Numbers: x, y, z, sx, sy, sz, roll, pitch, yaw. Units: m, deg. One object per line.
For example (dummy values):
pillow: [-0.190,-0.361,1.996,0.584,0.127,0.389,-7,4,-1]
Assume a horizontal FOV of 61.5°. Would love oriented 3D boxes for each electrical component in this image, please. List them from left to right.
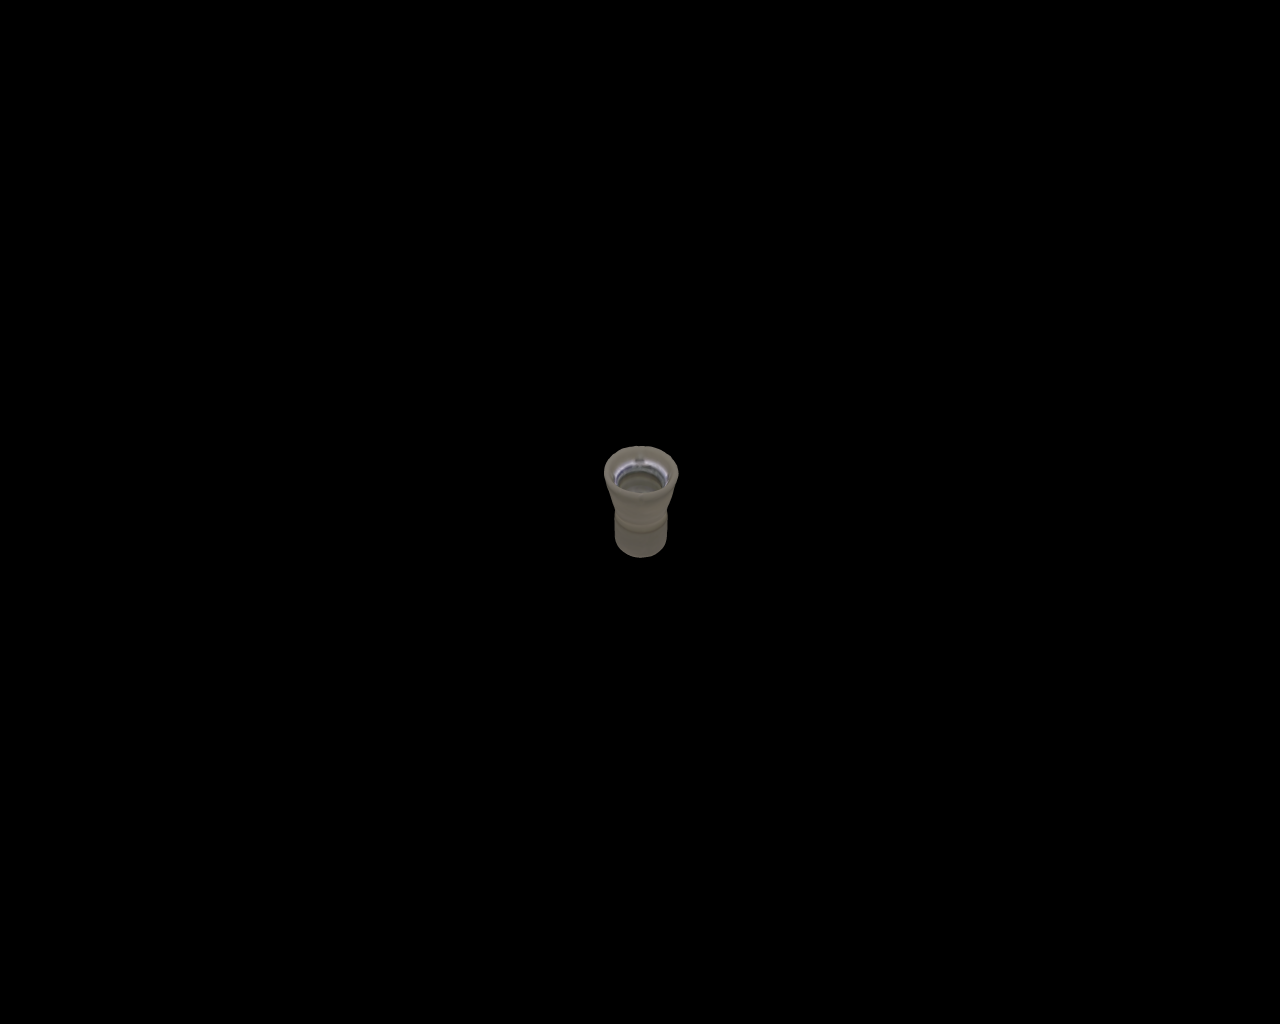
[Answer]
electrical component: [0.001,-0.003,0.650,0.044,0.044,0.065,0,-44,0]
